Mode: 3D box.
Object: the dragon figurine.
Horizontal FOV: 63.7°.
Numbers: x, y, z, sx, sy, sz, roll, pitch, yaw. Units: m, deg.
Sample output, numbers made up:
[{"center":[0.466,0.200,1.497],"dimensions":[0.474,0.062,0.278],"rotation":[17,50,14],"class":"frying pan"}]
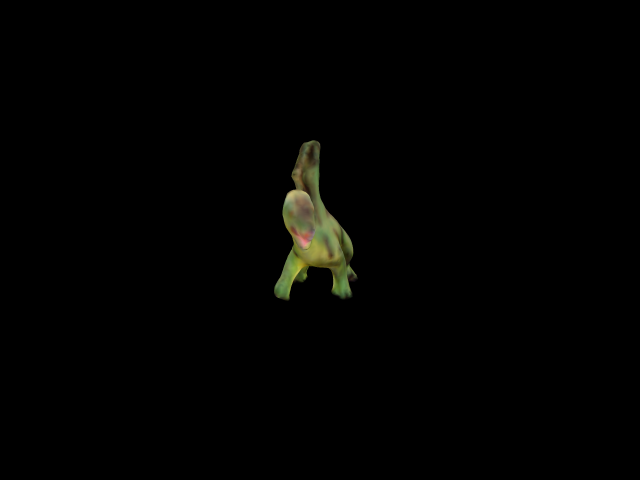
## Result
[{"center":[0.003,-0.043,0.850],"dimensions":[0.122,0.240,0.415],"rotation":[2,16,7],"class":"dragon figurine"}]
